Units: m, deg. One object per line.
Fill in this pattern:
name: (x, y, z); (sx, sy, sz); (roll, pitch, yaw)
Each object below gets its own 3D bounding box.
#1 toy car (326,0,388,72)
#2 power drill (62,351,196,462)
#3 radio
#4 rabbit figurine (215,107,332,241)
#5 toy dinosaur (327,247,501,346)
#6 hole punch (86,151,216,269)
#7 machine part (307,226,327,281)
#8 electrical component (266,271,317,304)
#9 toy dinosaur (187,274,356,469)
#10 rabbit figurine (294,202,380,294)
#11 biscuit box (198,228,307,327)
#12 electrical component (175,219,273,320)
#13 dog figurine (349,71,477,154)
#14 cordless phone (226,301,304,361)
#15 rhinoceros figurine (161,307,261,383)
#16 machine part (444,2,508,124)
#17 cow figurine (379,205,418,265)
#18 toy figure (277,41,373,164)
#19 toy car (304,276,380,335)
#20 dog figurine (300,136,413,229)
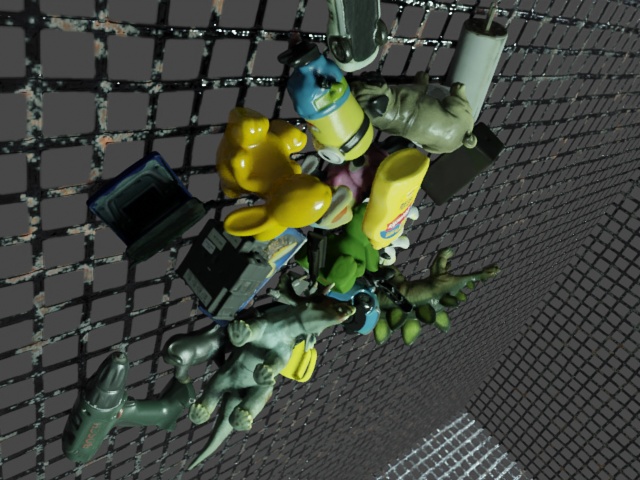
toy car: (0.041, -0.304, 0.678); (0.073, 0.056, 0.201); (-31, 145, -12)
power drill: (-0.312, 0.273, 0.903); (0.232, 0.086, 0.207); (-54, 152, 16)
radio: (0.269, -0.148, 1.023); (0.131, 0.073, 0.229); (-43, 176, 29)
rabbit figurine: (-0.065, -0.072, 0.707); (0.162, 0.173, 0.121); (-56, 152, 8)
toy dinosaur: (0.176, 0.134, 1.218); (0.472, 0.199, 0.104); (-14, 137, 10)
hole punch: (-0.212, -0.037, 0.672); (0.142, 0.092, 0.116); (-43, 178, -11)
machine part: (-0.002, -0.003, 0.915); (0.039, 0.139, 0.084); (1, 129, 8)
electrical component: (-0.050, 0.093, 1.042); (0.078, 0.045, 0.102); (-48, 149, 1)
toy dinosaur: (-0.105, 0.210, 0.913); (0.404, 0.131, 0.192); (-53, 169, 26)
rabbit figurine: (0.062, 0.015, 1.021); (0.170, 0.121, 0.159); (-57, 144, -10)
biscuit box: (-0.112, 0.047, 0.877); (0.059, 0.063, 0.202); (42, 92, -16)
electrical component: (-0.138, 0.034, 0.799); (0.134, 0.115, 0.058); (-52, 151, 14)
dog figurine: (0.138, -0.187, 0.828); (0.190, 0.173, 0.121); (-20, 130, -48)
cordless phone: (-0.109, 0.209, 1.094); (0.146, 0.089, 0.184); (-6, 143, -48)
rhinoceros figurine: (-0.190, 0.172, 0.947); (0.190, 0.073, 0.112); (-18, 133, -38)
machine part: (0.264, -0.291, 0.942); (0.079, 0.079, 0.243); (-26, 144, -30)
cow figurine: (0.136, -0.006, 1.129); (0.098, 0.068, 0.167); (-16, 136, -31)
toy figure: (0.012, -0.182, 0.728); (0.089, 0.082, 0.179); (-18, 131, 12)
toy car: (0.055, 0.118, 1.123); (0.103, 0.162, 0.109); (-56, 169, -47)
dog figurine: (0.072, -0.099, 0.909); (0.219, 0.109, 0.191); (7, 121, -56)
